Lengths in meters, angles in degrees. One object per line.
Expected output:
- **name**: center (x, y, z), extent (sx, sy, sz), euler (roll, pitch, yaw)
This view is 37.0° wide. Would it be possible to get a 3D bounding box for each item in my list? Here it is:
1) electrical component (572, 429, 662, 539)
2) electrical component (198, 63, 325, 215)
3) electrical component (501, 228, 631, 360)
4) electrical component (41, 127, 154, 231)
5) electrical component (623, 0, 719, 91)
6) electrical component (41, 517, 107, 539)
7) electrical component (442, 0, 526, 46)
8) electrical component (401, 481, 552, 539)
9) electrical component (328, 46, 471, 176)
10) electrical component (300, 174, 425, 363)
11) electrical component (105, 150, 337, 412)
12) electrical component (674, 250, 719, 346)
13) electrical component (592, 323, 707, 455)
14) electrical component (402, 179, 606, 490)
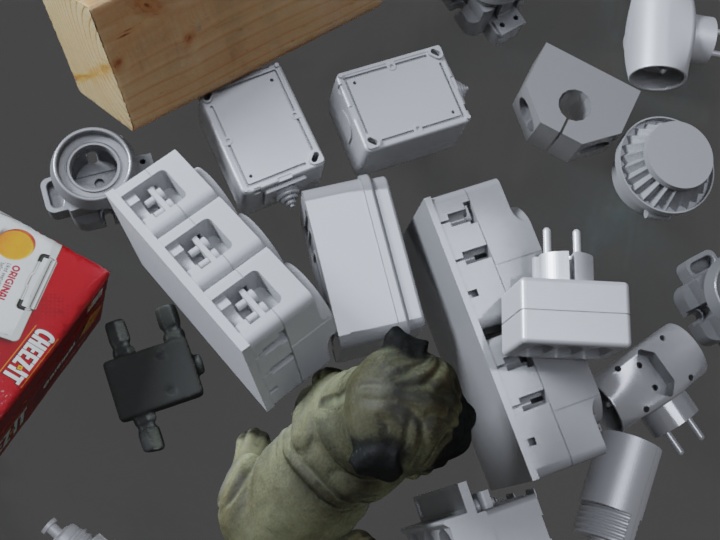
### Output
- **electrical component**: center (0.172, 0.154, 0.729), extent (0.043, 0.043, 0.081), euler (22, 74, -1)
- **electrical component**: center (-0.067, -0.083, 0.752), extent (0.062, 0.061, 0.096), euler (-23, 79, -12)
- **electrical component**: center (0.122, 0.012, 0.647), extent (0.066, 0.047, 0.076), euler (3, 75, -7)
- **electrical component**: center (-0.179, -0.063, 0.735), extent (0.078, 0.057, 0.058), euler (-15, 78, -11)
- **electrical component**: center (0.247, -0.178, 0.826), extent (0.079, 0.044, 0.077), euler (8, 75, -5)
- **electrical component**: center (-0.168, 0.186, 0.680), extent (0.078, 0.040, 0.040), euler (40, 74, 4)
- **electrical component**: center (0.097, -0.217, 0.810), extent (0.058, 0.057, 0.078), euler (-30, 81, -13)
- **electrical component**: center (0.073, 0.171, 0.672), extent (0.063, 0.121, 0.078), euler (-16, 78, -14)
- **electrical component**: center (0.032, -0.114, 0.772), extent (0.096, 0.061, 0.061), euler (-19, 78, -15)
- **electrical component**: center (0.000, 0.000, 0.730), extent (0.057, 0.078, 0.113), euler (-13, 77, -7)
- **electrical component**: center (-0.086, 0.003, 0.690), extent (0.062, 0.089, 0.150), euler (-37, 62, -15)
- **electrical component**: center (0.266, 0.020, 0.769), extent (0.058, 0.057, 0.078), euler (-26, 80, -13)
- **electrical component**: center (0.209, 0.090, 0.750), extent (0.077, 0.043, 0.079), euler (-32, 81, -14)
- **electrical component**: center (0.093, 0.045, 0.716), extent (0.060, 0.105, 0.186), euler (-18, 78, -11)
